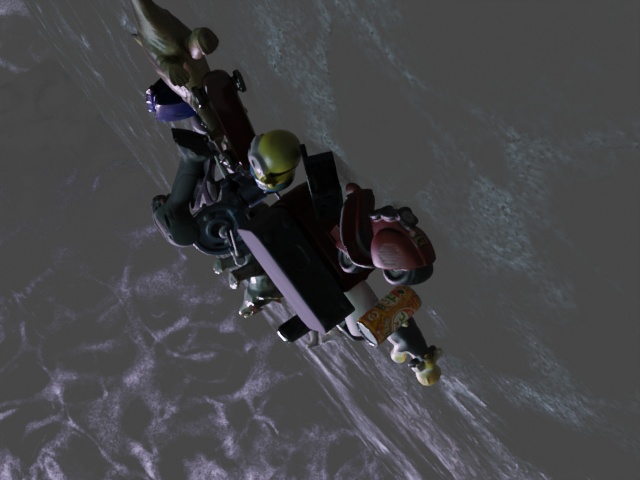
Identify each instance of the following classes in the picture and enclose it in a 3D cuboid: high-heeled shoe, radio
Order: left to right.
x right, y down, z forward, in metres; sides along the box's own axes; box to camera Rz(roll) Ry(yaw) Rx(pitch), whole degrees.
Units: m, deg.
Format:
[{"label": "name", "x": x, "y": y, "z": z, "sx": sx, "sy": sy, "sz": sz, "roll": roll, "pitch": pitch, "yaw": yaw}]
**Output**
[{"label": "high-heeled shoe", "x": -0.302, "y": -0.188, "z": 1.314, "sx": 0.086, "sy": 0.145, "sz": 0.248, "roll": 37, "pitch": 160, "yaw": 41}, {"label": "radio", "x": -0.042, "y": 0.052, "z": 0.934, "sx": 0.229, "sy": 0.073, "sz": 0.131, "roll": 54, "pitch": 164, "yaw": -11}]

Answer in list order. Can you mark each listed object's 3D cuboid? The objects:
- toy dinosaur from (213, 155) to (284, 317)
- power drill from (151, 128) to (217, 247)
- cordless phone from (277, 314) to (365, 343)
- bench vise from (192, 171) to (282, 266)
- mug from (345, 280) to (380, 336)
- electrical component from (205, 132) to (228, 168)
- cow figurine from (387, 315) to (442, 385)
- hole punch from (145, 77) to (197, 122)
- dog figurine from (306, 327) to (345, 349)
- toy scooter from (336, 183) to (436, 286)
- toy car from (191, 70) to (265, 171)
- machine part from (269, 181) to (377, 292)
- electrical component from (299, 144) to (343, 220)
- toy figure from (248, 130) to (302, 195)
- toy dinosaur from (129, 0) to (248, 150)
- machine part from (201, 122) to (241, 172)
[{"label": "toy dinosaur", "x": -0.157, "y": -0.006, "z": 1.293, "sx": 0.131, "sy": 0.192, "sz": 0.404, "roll": 1, "pitch": 94, "yaw": 49}, {"label": "power drill", "x": -0.273, "y": -0.105, "z": 1.032, "sx": 0.086, "sy": 0.207, "sz": 0.232, "roll": 14, "pitch": -158, "yaw": -33}, {"label": "cordless phone", "x": 0.013, "y": 0.183, "z": 1.159, "sx": 0.147, "sy": 0.184, "sz": 0.088, "roll": 44, "pitch": 150, "yaw": 27}, {"label": "bench vise", "x": -0.167, "y": -0.035, "z": 1.081, "sx": 0.241, "sy": 0.224, "sz": 0.128, "roll": 56, "pitch": 170, "yaw": 52}, {"label": "mug", "x": 0.077, "y": 0.121, "z": 1.075, "sx": 0.110, "sy": 0.081, "sz": 0.107, "roll": -134, "pitch": 20, "yaw": -76}, {"label": "electrical component", "x": -0.224, "y": -0.213, "z": 1.224, "sx": 0.102, "sy": 0.045, "sz": 0.078, "roll": 57, "pitch": 162, "yaw": -16}, {"label": "cow figurine", "x": 0.164, "y": 0.184, "z": 0.972, "sx": 0.167, "sy": 0.068, "sz": 0.098, "roll": 47, "pitch": 158, "yaw": 14}, {"label": "hole punch", "x": -0.305, "y": -0.300, "z": 1.148, "sx": 0.092, "sy": 0.116, "sz": 0.142, "roll": 46, "pitch": 166, "yaw": -8}, {"label": "dog figurine", "x": 0.011, "y": 0.149, "z": 1.305, "sx": 0.172, "sy": 0.121, "sz": 0.190, "roll": -26, "pitch": 77, "yaw": 34}, {"label": "toy scooter", "x": 0.081, "y": -0.013, "z": 0.748, "sx": 0.184, "sy": 0.075, "sz": 0.135, "roll": 9, "pitch": 111, "yaw": 53}, {"label": "toy car", "x": -0.152, "y": -0.208, "z": 0.947, "sx": 0.053, "sy": 0.089, "sz": 0.201, "roll": 59, "pitch": 174, "yaw": 43}, {"label": "machine part", "x": -0.002, "y": -0.003, "z": 0.987, "sx": 0.201, "sy": 0.087, "sz": 0.201, "roll": 54, "pitch": 166, "yaw": -10}, {"label": "electrical component", "x": 0.002, "y": -0.097, "z": 0.821, "sx": 0.074, "sy": 0.048, "sz": 0.119, "roll": 79, "pitch": 179, "yaw": -54}, {"label": "toy figure", "x": -0.077, "y": -0.133, "z": 0.923, "sx": 0.082, "sy": 0.089, "sz": 0.180, "roll": 54, "pitch": 173, "yaw": 9}, {"label": "toy dinosaur", "x": -0.258, "y": -0.332, "z": 0.945, "sx": 0.199, "sy": 0.105, "sz": 0.470, "roll": 39, "pitch": 161, "yaw": 39}, {"label": "machine part", "x": -0.204, "y": -0.213, "z": 1.148, "sx": 0.139, "sy": 0.039, "sz": 0.084, "roll": 56, "pitch": 139, "yaw": 5}]
